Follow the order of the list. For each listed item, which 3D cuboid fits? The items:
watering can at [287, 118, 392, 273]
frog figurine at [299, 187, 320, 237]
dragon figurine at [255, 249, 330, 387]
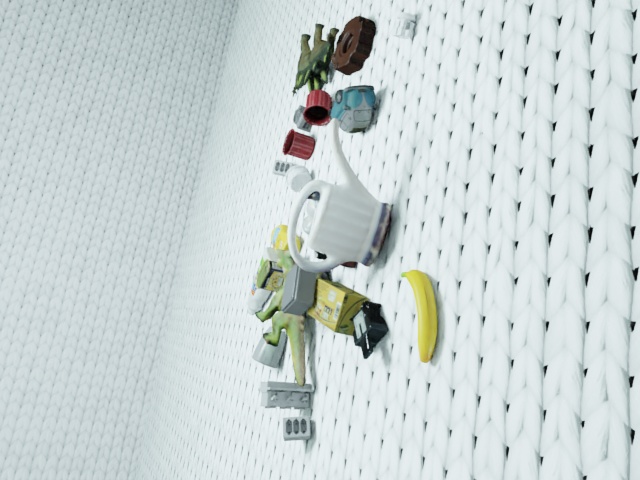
[{"bbox_3d":[0.059,-0.080,1.163,0.105,0.224,0.346,-116,45,-80],"label":"watering can"},{"bbox_3d":[0.004,-0.073,1.441,0.138,0.124,0.157,20,131,57],"label":"frog figurine"},{"bbox_3d":[-0.055,0.169,1.408,0.240,0.121,0.418,-56,38,18],"label":"dragon figurine"}]
